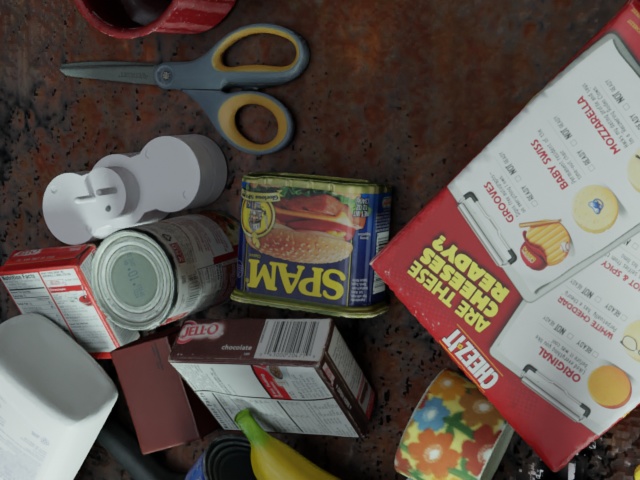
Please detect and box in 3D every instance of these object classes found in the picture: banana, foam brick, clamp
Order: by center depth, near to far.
[{"bbox_3d":[0.028,0.170,0.671,0.198,0.037,0.069,18,146,27],"label":"banana"},{"bbox_3d":[-0.104,0.104,0.758,0.053,0.051,0.078,-17,91,25],"label":"foam brick"},{"bbox_3d":[-0.109,0.211,0.781,0.172,0.039,0.120,18,104,24],"label":"clamp"}]

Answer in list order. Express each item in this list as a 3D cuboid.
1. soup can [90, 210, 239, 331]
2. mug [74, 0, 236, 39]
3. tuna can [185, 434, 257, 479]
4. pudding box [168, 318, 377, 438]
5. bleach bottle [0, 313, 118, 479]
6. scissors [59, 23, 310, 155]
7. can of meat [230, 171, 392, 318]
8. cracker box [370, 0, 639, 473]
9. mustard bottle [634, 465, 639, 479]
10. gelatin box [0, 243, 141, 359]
[{"bbox_3d":[-0.097,0.019,0.714,0.069,0.102,0.068,4,99,25],"label":"soup can"},{"bbox_3d":[-0.094,-0.176,0.696,0.117,0.081,0.093,11,102,24],"label":"mug"},{"bbox_3d":[-0.050,0.175,0.722,0.086,0.086,0.034,44,115,14],"label":"tuna can"},{"bbox_3d":[-0.030,0.091,0.702,0.114,0.039,0.090,0,141,27],"label":"pudding box"},{"bbox_3d":[-0.242,0.174,0.812,0.102,0.068,0.251,40,125,9],"label":"bleach bottle"},{"bbox_3d":[-0.095,-0.097,0.745,0.202,0.016,0.096,-9,93,27],"label":"scissors"},{"bbox_3d":[-0.004,0.001,0.693,0.102,0.057,0.084,7,97,24],"label":"can of meat"},{"bbox_3d":[0.160,-0.002,0.604,0.164,0.072,0.214,49,115,13],"label":"cracker box"},{"bbox_3d":[0.269,0.176,0.582,0.096,0.058,0.192,-43,78,26],"label":"mustard bottle"},{"bbox_3d":[-0.183,0.046,0.781,0.073,0.030,0.089,-5,123,26],"label":"gelatin box"}]
